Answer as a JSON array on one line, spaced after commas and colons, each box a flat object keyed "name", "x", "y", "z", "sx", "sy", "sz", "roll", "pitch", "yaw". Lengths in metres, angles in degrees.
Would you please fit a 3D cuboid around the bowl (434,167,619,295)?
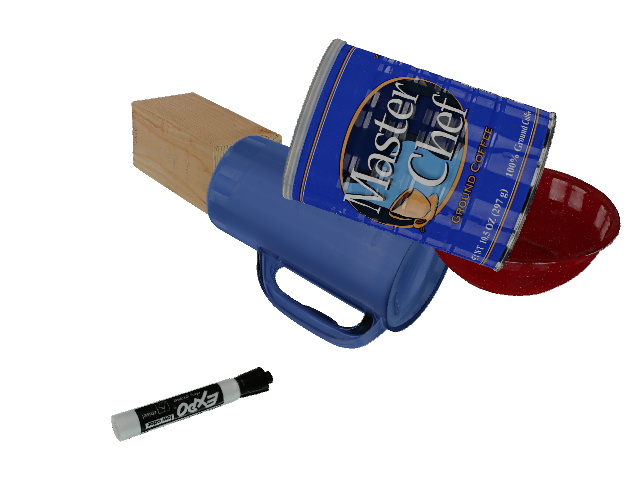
[{"name": "bowl", "x": 0.153, "y": -0.003, "z": 0.853, "sx": 0.162, "sy": 0.055, "sz": 0.162, "roll": 1, "pitch": 31, "yaw": -1}]

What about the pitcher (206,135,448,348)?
[{"name": "pitcher", "x": 0.001, "y": -0.007, "z": 1.076, "sx": 0.243, "sy": 0.145, "sz": 0.149, "roll": 26, "pitch": 28, "yaw": 25}]

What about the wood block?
[{"name": "wood block", "x": -0.139, "y": -0.105, "z": 1.276, "sx": 0.090, "sy": 0.090, "sz": 0.206, "roll": -13, "pitch": 28, "yaw": -33}]

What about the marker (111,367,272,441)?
[{"name": "marker", "x": -0.090, "y": 0.116, "z": 0.765, "sx": 0.121, "sy": 0.020, "sz": 0.020, "roll": -16, "pitch": 7, "yaw": -25}]

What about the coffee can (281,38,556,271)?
[{"name": "coffee can", "x": 0.059, "y": -0.052, "z": 0.650, "sx": 0.140, "sy": 0.103, "sz": 0.103, "roll": 19, "pitch": 1, "yaw": 4}]
